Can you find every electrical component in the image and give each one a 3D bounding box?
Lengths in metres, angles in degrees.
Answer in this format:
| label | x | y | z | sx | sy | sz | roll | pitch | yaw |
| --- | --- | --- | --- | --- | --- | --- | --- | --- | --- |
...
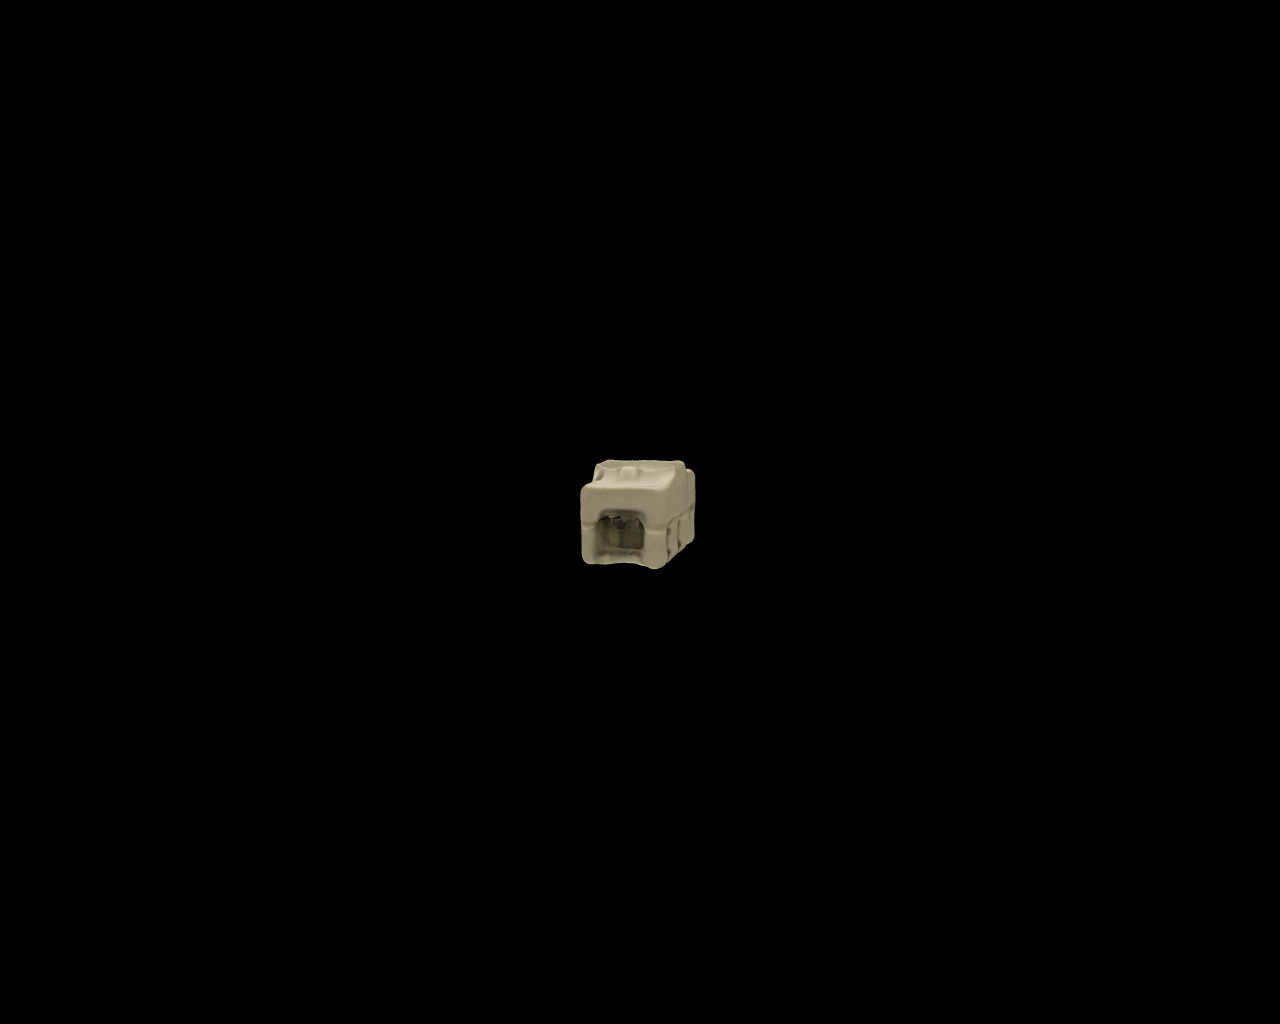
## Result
| label | x | y | z | sx | sy | sz | roll | pitch | yaw |
| --- | --- | --- | --- | --- | --- | --- | --- | --- | --- |
| electrical component | 0.001 | -0.003 | 0.650 | 0.050 | 0.055 | 0.089 | 3 | 10 | 15 |
